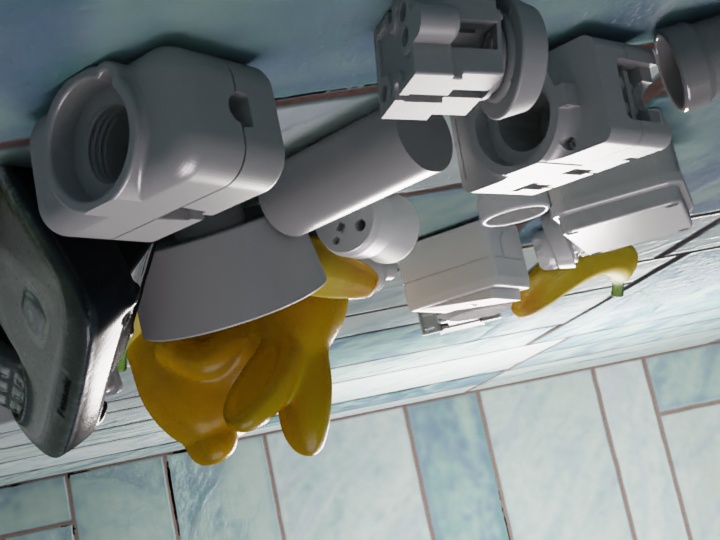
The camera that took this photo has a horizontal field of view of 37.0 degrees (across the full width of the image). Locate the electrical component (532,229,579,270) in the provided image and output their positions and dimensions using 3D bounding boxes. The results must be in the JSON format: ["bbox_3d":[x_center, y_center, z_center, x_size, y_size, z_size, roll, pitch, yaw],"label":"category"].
[{"bbox_3d":[0.175,-0.023,0.886,0.061,0.035,0.035,-17,168,12],"label":"electrical component"}]

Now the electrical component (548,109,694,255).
[{"bbox_3d":[0.162,-0.051,0.672,0.078,0.057,0.113,-16,168,18],"label":"electrical component"}]

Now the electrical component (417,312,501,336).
[{"bbox_3d":[0.096,0.035,1.066,0.081,0.042,0.064,-14,167,6],"label":"electrical component"}]

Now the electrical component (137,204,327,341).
[{"bbox_3d":[-0.079,-0.008,0.601,0.108,0.060,0.108,-16,-170,3],"label":"electrical component"}]

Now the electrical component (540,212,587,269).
[{"bbox_3d":[0.170,-0.030,0.819,0.055,0.048,0.066,-22,167,9],"label":"electrical component"}]

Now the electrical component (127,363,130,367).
[{"bbox_3d":[-0.144,0.049,0.874,0.076,0.047,0.083,-16,168,15],"label":"electrical component"}]

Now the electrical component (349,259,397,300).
[{"bbox_3d":[0.000,0.000,0.791,0.062,0.043,0.043,-3,166,-43],"label":"electrical component"}]

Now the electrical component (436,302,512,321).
[{"bbox_3d":[0.102,0.013,0.942,0.080,0.051,0.080,-12,169,-2],"label":"electrical component"}]

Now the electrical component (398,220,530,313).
[{"bbox_3d":[0.076,0.003,0.840,0.096,0.061,0.062,-19,167,31],"label":"electrical component"}]

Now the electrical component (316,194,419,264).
[{"bbox_3d":[0.004,-0.028,0.652,0.045,0.045,0.055,-18,167,28],"label":"electrical component"}]

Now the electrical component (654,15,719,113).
[{"bbox_3d":[0.164,-0.098,0.492,0.046,0.040,0.040,-19,168,5],"label":"electrical component"}]

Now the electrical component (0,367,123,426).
[{"bbox_3d":[-0.209,0.049,0.676,0.100,0.099,0.048,-17,-179,23],"label":"electrical component"}]

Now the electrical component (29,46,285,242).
[{"bbox_3d":[-0.086,-0.048,0.433,0.095,0.053,0.059,-20,166,35],"label":"electrical component"}]

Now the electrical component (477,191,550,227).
[{"bbox_3d":[0.083,-0.052,0.611,0.040,0.046,0.040,-12,169,-2],"label":"electrical component"}]

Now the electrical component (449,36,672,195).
[{"bbox_3d":[0.090,-0.070,0.508,0.056,0.050,0.089,-2,168,-41],"label":"electrical component"}]

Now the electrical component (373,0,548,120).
[{"bbox_3d":[0.039,-0.083,0.419,0.055,0.048,0.066,-1,166,-16],"label":"electrical component"}]
